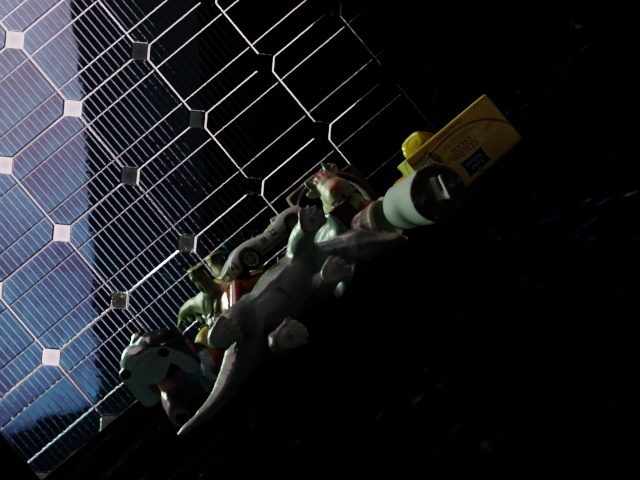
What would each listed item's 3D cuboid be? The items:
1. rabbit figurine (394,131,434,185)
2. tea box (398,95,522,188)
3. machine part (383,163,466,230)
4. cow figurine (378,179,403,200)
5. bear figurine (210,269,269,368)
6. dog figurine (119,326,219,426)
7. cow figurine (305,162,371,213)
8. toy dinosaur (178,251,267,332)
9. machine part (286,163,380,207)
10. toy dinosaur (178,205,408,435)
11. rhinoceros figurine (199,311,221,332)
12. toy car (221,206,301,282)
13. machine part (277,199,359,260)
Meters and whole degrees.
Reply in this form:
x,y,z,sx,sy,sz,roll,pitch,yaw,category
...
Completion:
x,y,z,sx,sy,sz,roll,pitch,yaw,category
0.207,-0.142,1.149,0.173,0.122,0.162,-60,1,21,rabbit figurine
0.222,-0.138,0.862,0.169,0.098,0.068,-42,1,-5,tea box
0.142,-0.056,0.758,0.079,0.079,0.243,-40,2,-6,machine part
0.124,-0.038,1.011,0.167,0.068,0.098,-40,7,38,cow figurine
-0.109,0.134,0.863,0.132,0.120,0.196,-10,20,-5,bear figurine
-0.235,0.198,0.900,0.108,0.191,0.219,-46,17,0,dog figurine
0.038,-0.086,1.105,0.085,0.127,0.195,-52,-7,-4,cow figurine
-0.204,0.127,1.170,0.472,0.198,0.105,-14,13,45,toy dinosaur
0.035,-0.062,1.245,0.201,0.201,0.087,-40,5,-3,machine part
-0.052,0.090,0.747,0.405,0.131,0.192,-45,-10,-17,toy dinosaur
-0.190,0.192,1.068,0.073,0.112,0.190,-38,-7,-42,rhinoceros figurine
-0.101,0.008,0.972,0.202,0.056,0.073,-40,-1,-34,toy car
-0.002,-0.003,0.964,0.179,0.056,0.179,-41,2,2,machine part
